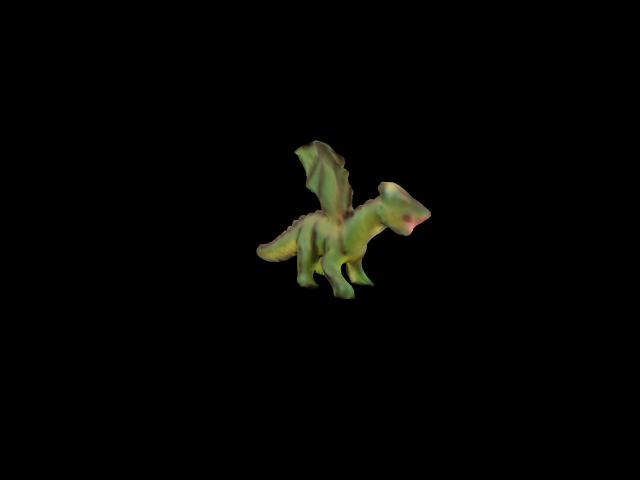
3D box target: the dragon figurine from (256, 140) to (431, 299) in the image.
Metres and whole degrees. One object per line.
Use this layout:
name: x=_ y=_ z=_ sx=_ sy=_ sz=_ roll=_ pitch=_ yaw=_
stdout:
dragon figurine: x=0.003 y=-0.043 z=0.850 sx=0.123 sy=0.240 sz=0.412 roll=-10 pitch=17 yaw=-42
